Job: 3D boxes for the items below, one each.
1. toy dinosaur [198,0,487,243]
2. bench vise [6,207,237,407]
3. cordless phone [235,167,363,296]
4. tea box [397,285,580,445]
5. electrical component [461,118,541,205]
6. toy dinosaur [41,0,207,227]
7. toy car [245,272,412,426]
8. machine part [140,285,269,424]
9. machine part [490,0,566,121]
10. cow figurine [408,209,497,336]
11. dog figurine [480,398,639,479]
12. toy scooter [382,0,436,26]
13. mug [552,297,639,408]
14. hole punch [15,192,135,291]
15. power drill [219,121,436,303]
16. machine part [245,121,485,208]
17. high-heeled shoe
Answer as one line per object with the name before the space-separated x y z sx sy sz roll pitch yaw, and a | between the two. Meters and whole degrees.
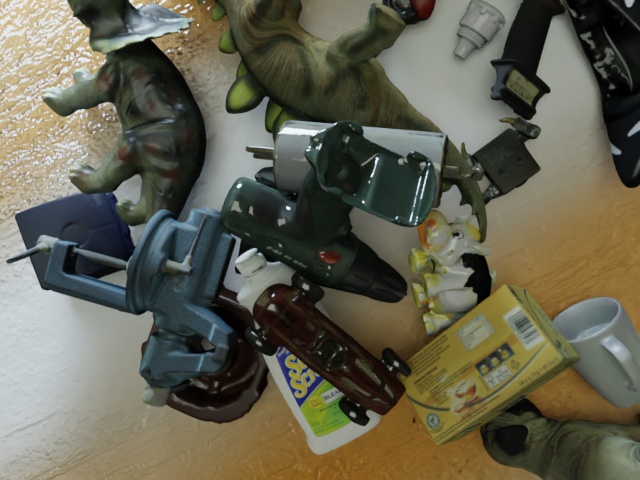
toy dinosaur | 0.019 -0.176 0.615 0.472 0.105 0.198 34 114 11
bench vise | -0.202 0.058 0.593 0.241 0.129 0.223 16 95 1
cordless phone | -0.001 -0.003 0.646 0.184 0.089 0.146 13 104 0
tea box | 0.177 0.138 0.588 0.169 0.068 0.098 -44 57 25
electrical component | 0.208 -0.093 0.619 0.102 0.045 0.078 -30 86 10
toy dinosaur | -0.209 -0.141 0.656 0.192 0.131 0.404 -19 98 19
toy car | 0.014 0.120 0.566 0.202 0.053 0.089 42 86 -15
machine part | -0.138 0.141 0.687 0.179 0.056 0.179 1 94 10
machine part | 0.233 -0.211 0.602 0.084 0.039 0.138 16 88 -30
cow figurine | 0.150 0.030 0.585 0.098 0.167 0.068 -12 47 -1
dog figurine | 0.277 0.237 0.562 0.191 0.172 0.121 5 83 3
toy scooter | 0.115 -0.346 0.595 0.135 0.075 0.183 -14 95 43
mug | 0.320 0.129 0.583 0.081 0.109 0.107 -36 99 0
hole punch | -0.314 -0.001 0.698 0.116 0.092 0.142 -23 85 7
power drill | 0.027 -0.016 0.521 0.232 0.207 0.086 24 68 -11
machine part | 0.042 -0.078 0.553 0.243 0.079 0.079 7 94 12
high-heeled shoe | 0.304 -0.188 0.568 0.145 0.086 0.248 17 77 -10
